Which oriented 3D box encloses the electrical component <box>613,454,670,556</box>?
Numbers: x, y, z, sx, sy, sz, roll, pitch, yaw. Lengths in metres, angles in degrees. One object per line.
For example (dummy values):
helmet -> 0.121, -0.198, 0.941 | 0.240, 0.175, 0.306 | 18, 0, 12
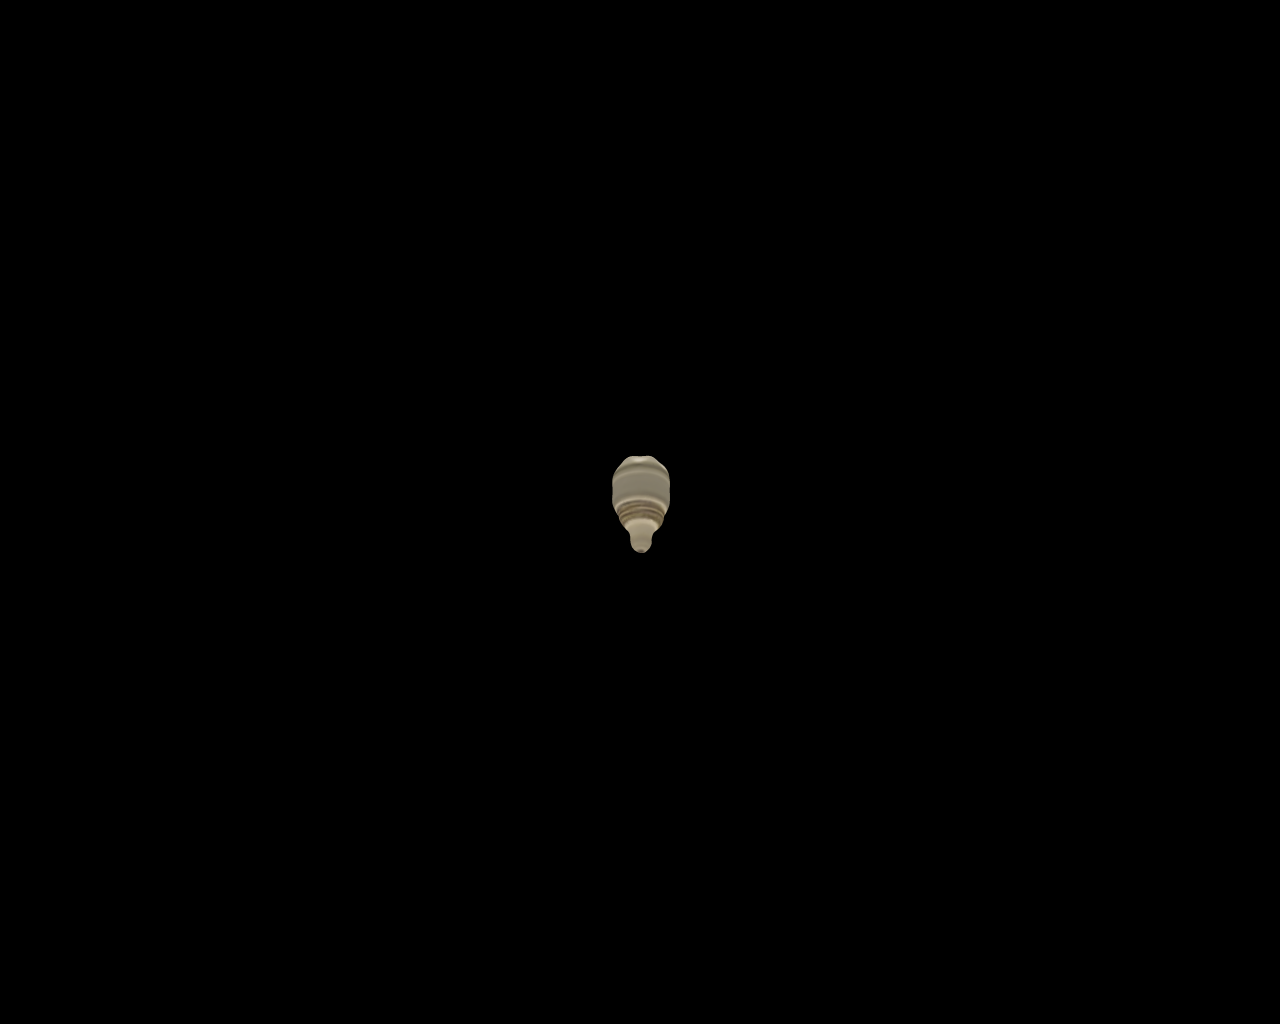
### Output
electrical component -> 0.001, -0.003, 0.650 | 0.035, 0.061, 0.035 | 0, -30, 0
